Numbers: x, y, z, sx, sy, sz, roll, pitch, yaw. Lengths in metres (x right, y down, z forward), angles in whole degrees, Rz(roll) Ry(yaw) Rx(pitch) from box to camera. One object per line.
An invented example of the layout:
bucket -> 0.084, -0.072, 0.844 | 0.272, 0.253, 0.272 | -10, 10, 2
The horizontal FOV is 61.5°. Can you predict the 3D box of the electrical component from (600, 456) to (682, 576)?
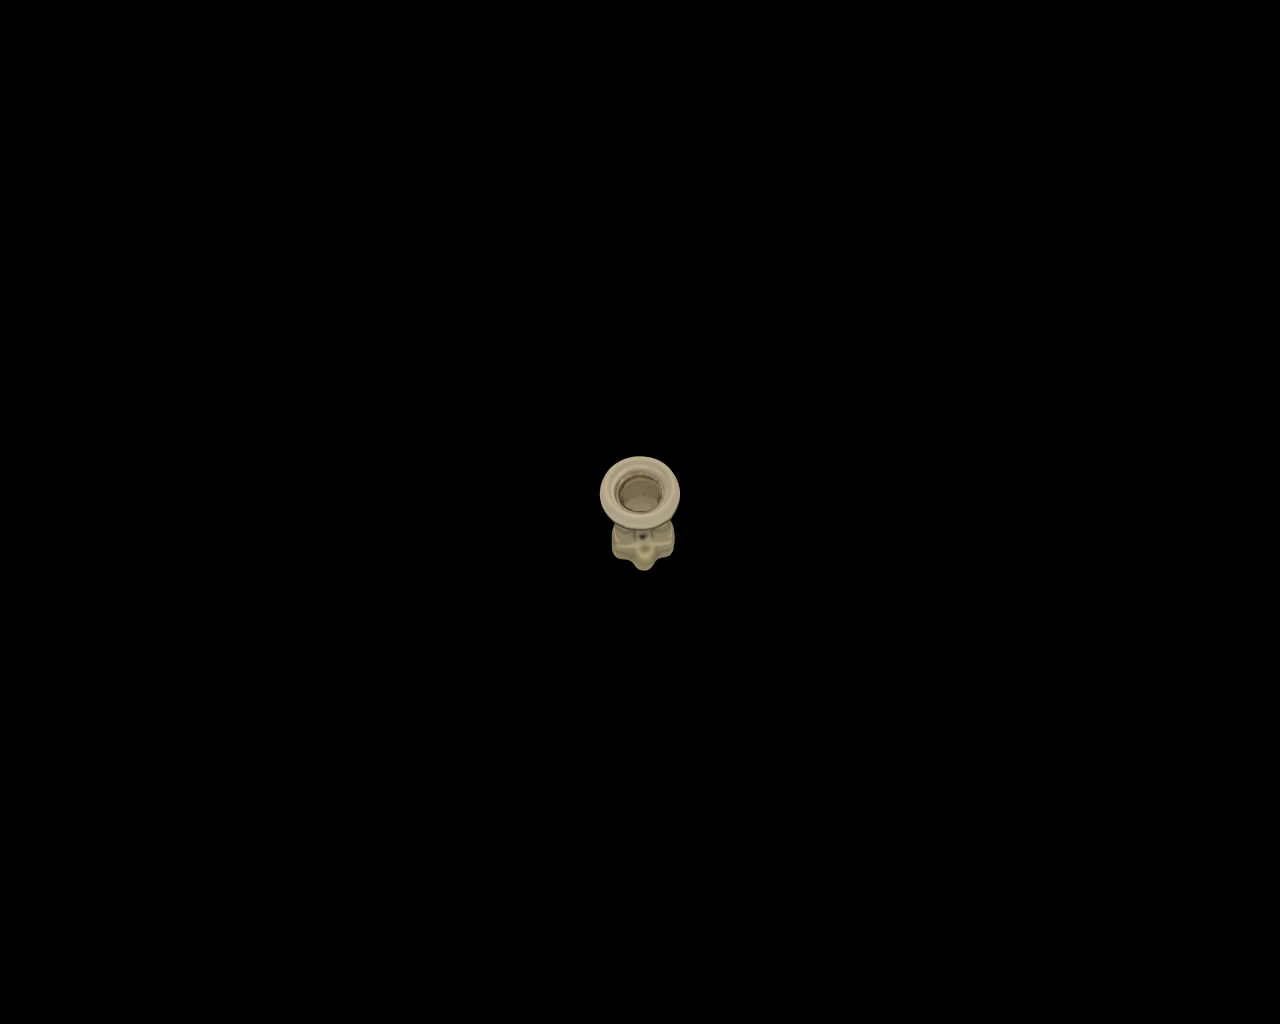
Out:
electrical component -> 0.001, -0.003, 0.650 | 0.048, 0.066, 0.055 | -4, -28, -2
